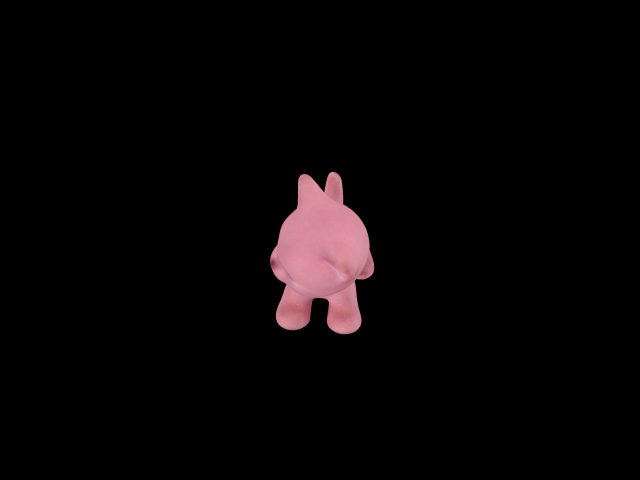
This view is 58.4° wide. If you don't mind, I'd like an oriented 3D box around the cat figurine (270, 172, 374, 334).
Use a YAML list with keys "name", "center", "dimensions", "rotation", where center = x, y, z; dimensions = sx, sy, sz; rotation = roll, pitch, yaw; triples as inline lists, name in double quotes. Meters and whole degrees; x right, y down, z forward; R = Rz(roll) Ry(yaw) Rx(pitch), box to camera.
- name: "cat figurine"
  center: [0.004, 0.001, 0.400]
  dimensions: [0.067, 0.118, 0.128]
  rotation: [5, 36, 7]
